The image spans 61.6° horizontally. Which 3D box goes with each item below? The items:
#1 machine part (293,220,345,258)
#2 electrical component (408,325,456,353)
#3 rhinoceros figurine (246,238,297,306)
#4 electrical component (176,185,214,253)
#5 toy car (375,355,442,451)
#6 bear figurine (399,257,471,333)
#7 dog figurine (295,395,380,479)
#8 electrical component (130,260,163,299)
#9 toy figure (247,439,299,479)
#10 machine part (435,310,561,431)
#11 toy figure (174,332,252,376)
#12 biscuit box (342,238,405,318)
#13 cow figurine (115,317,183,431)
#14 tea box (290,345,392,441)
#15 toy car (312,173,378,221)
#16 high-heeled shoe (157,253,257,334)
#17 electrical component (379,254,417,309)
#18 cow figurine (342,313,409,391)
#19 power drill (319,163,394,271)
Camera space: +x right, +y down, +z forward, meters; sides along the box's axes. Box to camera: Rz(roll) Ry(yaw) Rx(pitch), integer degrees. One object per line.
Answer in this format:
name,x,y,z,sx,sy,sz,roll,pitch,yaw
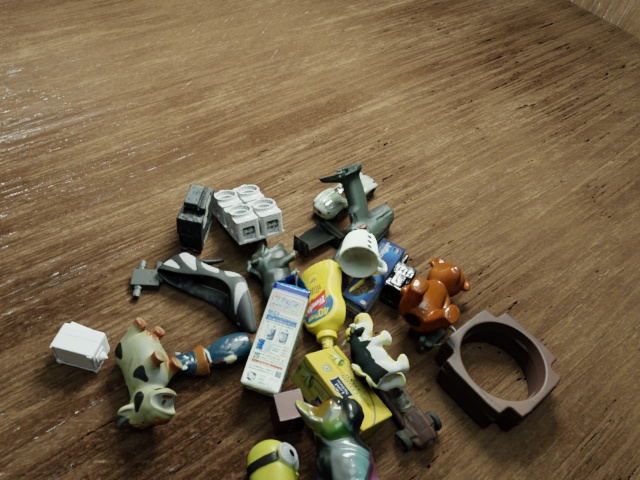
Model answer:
machine part,-0.003,-0.004,1.258,0.139,0.039,0.084,-23,61,-41
electrical component,0.235,0.191,1.131,0.102,0.045,0.078,-27,60,-29
rhinoceros figurine,-0.103,0.067,1.169,0.112,0.073,0.190,-14,54,-7
electrical component,-0.276,-0.056,1.197,0.058,0.134,0.115,10,46,-3
toy car,0.145,0.300,1.019,0.089,0.053,0.202,-23,58,-23
bear figurine,0.254,0.102,1.119,0.120,0.132,0.196,45,57,9
dog figurine,0.017,0.362,0.864,0.191,0.108,0.219,-42,62,9
electrical component,-0.365,0.084,1.135,0.063,0.021,0.094,4,49,-7
toy figure,-0.074,0.413,0.864,0.089,0.082,0.180,2,52,-8
machine part,0.349,0.256,1.069,0.201,0.087,0.202,-29,62,-29
toy figure,-0.205,0.222,1.020,0.154,0.064,0.057,-18,92,-18
biscuit box,0.117,0.085,1.192,0.063,0.059,0.203,29,51,15
cow figurine,-0.312,0.246,0.952,0.127,0.085,0.195,-49,49,5
tea box,0.037,0.283,0.981,0.098,0.068,0.170,-4,46,-52
toy car,0.066,-0.114,1.356,0.074,0.056,0.202,39,53,23
high-heeled shoe,-0.231,0.110,1.092,0.145,0.086,0.249,-11,42,-27
electrical component,0.181,0.087,1.195,0.048,0.074,0.119,29,48,17
cow figurine,0.088,0.210,1.015,0.098,0.068,0.168,-8,37,-26
power drill,0.074,-0.063,1.241,0.232,0.086,0.207,-32,100,-39
